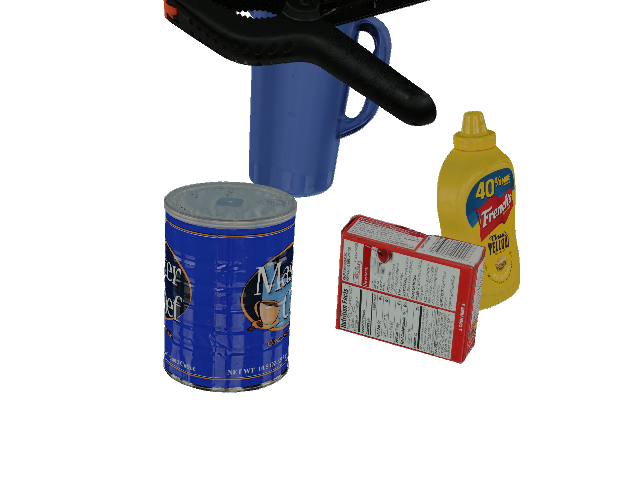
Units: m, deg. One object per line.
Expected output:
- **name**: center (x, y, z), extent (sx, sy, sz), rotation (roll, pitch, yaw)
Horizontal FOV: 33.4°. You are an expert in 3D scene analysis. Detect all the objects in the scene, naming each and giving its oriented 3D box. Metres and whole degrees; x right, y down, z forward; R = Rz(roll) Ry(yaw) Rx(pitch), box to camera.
- **clamp**: center (-0.007, -0.145, 0.738), extent (0.210, 0.164, 0.036), rotation (4, -42, 0)
- **mustard bottle**: center (0.155, -0.032, 1.054), extent (0.096, 0.191, 0.058), rotation (-21, 23, -39)
- **coffee can**: center (-0.073, 0.034, 0.844), extent (0.103, 0.140, 0.103), rotation (3, 19, -1)
- **gelatin box**: center (0.055, 0.030, 0.668), extent (0.089, 0.073, 0.030), rotation (15, 34, 21)
- **pitcher**: center (-0.015, -0.178, 1.299), extent (0.144, 0.243, 0.149), rotation (-6, 28, -25)
